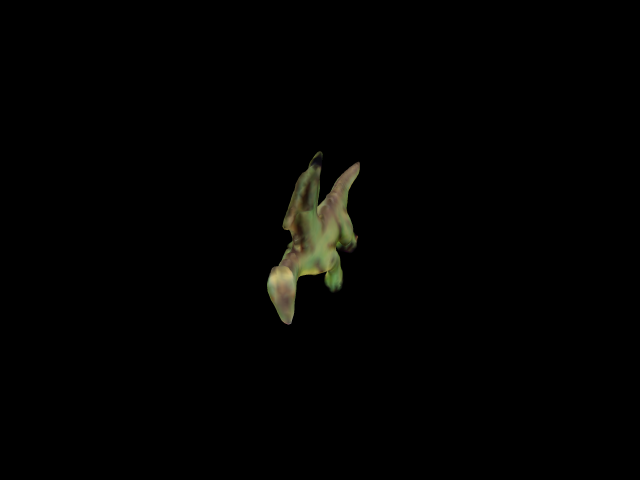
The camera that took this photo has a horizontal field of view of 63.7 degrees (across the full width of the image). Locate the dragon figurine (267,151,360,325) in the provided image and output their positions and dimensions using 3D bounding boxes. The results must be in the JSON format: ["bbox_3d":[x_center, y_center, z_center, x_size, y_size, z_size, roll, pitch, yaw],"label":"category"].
[{"bbox_3d":[0.003,-0.043,0.850,0.122,0.419,0.237,15,-31,9],"label":"dragon figurine"}]
